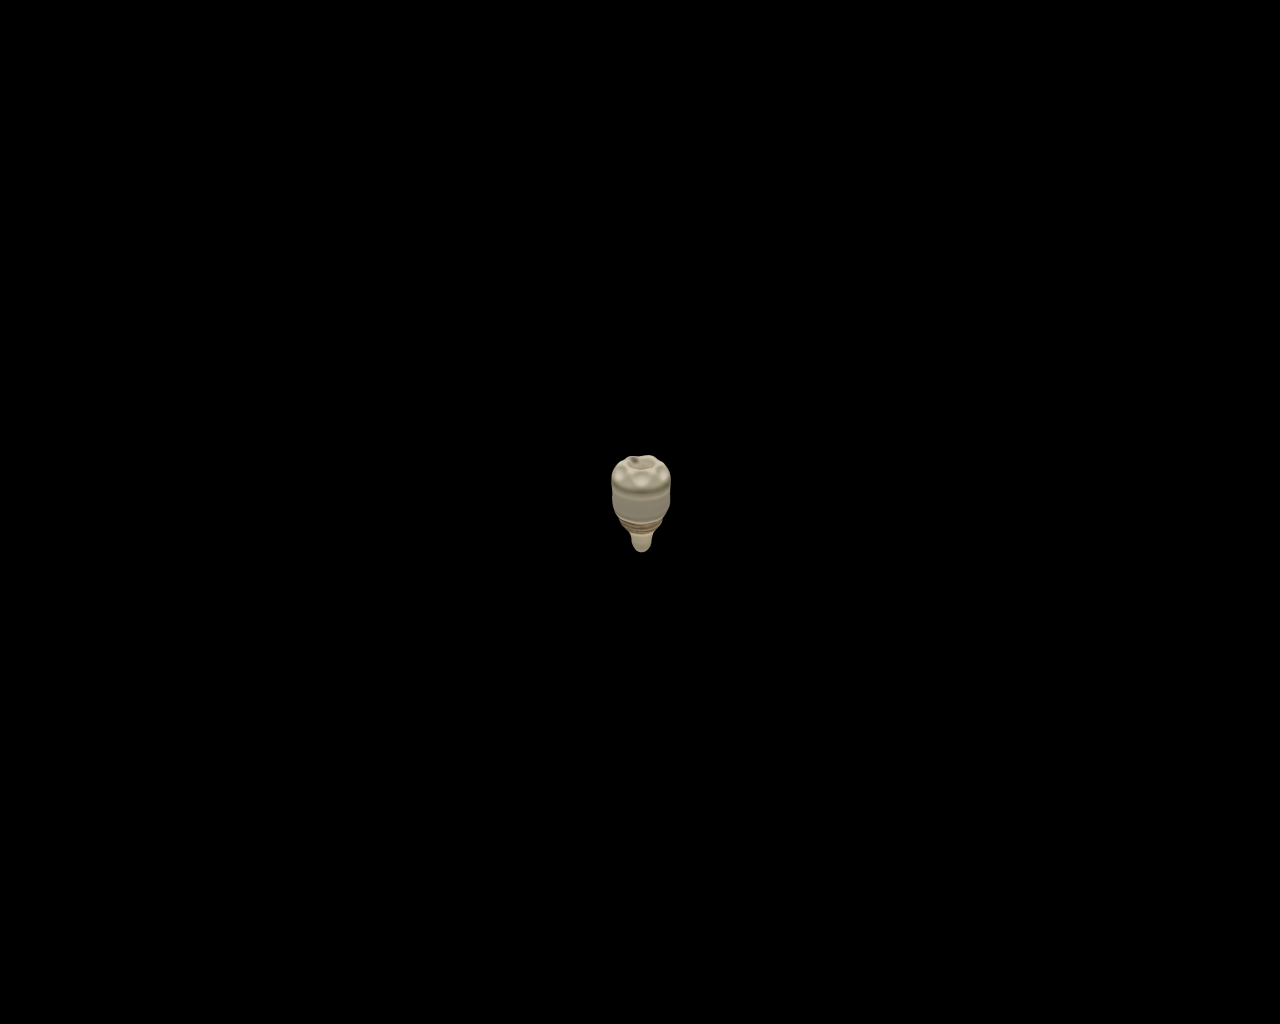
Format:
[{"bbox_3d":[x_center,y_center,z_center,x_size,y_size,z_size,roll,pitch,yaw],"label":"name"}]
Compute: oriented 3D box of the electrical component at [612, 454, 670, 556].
[{"bbox_3d":[0.001,-0.003,0.650,0.035,0.061,0.035,0,28,0],"label":"electrical component"}]
